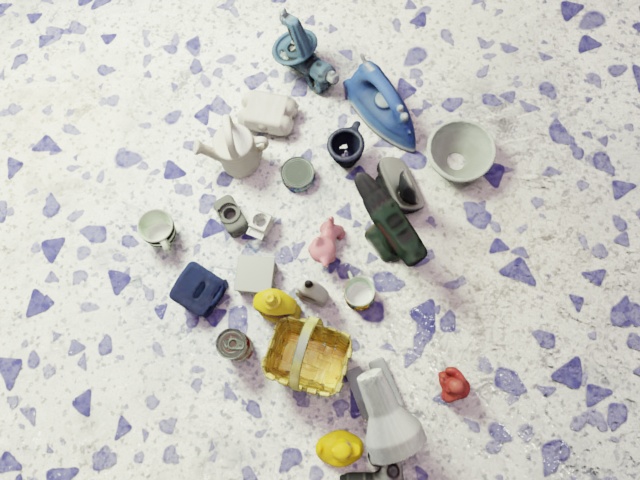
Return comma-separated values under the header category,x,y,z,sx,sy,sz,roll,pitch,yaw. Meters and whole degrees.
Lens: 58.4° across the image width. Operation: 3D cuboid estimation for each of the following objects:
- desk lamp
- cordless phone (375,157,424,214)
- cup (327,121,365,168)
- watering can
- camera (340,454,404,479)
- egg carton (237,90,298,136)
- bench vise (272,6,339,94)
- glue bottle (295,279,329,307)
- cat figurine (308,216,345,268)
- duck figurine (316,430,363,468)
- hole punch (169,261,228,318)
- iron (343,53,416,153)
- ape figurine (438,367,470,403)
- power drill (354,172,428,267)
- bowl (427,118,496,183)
category,x,y,z,sx,sy,sz,roll,pitch,yaw
desk lamp,0.127,0.349,1.190,0.118,0.213,0.203,-22,74,-3
cordless phone,0.191,-0.146,1.343,0.094,0.185,0.147,-24,74,-4
cup,0.070,-0.231,1.421,0.091,0.095,0.118,23,77,10
watering can,-0.215,-0.228,1.384,0.173,0.194,0.101,-29,74,-5
camera,0.109,0.509,1.203,0.136,0.101,0.143,-1,74,3
egg carton,-0.135,-0.325,1.472,0.150,0.069,0.107,11,75,6
bench vise,-0.032,-0.483,1.434,0.207,0.220,0.121,23,76,9
glue bottle,-0.022,0.112,1.287,0.078,0.173,0.037,16,75,8
cat figurine,0.012,0.005,1.345,0.067,0.118,0.128,16,75,8
duck figurine,0.041,0.451,1.231,0.104,0.086,0.077,-1,74,3
hole punch,-0.282,0.116,1.342,0.101,0.091,0.109,28,77,11
iron,0.166,-0.344,1.425,0.119,0.141,0.258,-34,75,-7
ape figurine,0.294,0.320,1.253,0.076,0.092,0.078,29,77,11
power drill,0.151,-0.030,1.300,0.075,0.208,0.229,-36,75,-7
bowl,0.342,-0.210,1.411,0.167,0.075,0.167,-1,74,3
